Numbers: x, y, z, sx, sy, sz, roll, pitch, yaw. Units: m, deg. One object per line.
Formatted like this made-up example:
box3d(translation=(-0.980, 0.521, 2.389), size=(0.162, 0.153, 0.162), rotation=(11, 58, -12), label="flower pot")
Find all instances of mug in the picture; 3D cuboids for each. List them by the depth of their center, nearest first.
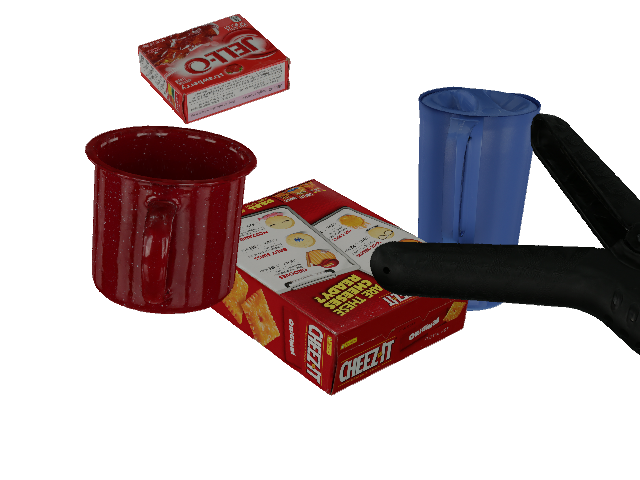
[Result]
box3d(translation=(-0.085, -0.007, 0.586), size=(0.093, 0.081, 0.117), rotation=(4, 23, -7), label="mug")

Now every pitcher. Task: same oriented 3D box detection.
box3d(translation=(0.167, -0.044, 1.205), size=(0.149, 0.243, 0.145), rotation=(-9, 24, -24), label="pitcher")

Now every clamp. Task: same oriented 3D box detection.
box3d(translation=(0.139, 0.016, 0.496), size=(0.164, 0.036, 0.210), rotation=(-32, 49, -33), label="clamp")

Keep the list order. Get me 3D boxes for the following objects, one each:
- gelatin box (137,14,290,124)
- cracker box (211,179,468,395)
box3d(translation=(-0.077, -0.127, 0.778), size=(0.089, 0.030, 0.073), rotation=(-23, 48, -23), label="gelatin box")
box3d(translation=(0.000, 0.034, 0.945), size=(0.163, 0.072, 0.214), rotation=(-22, 39, -36), label="cracker box")
